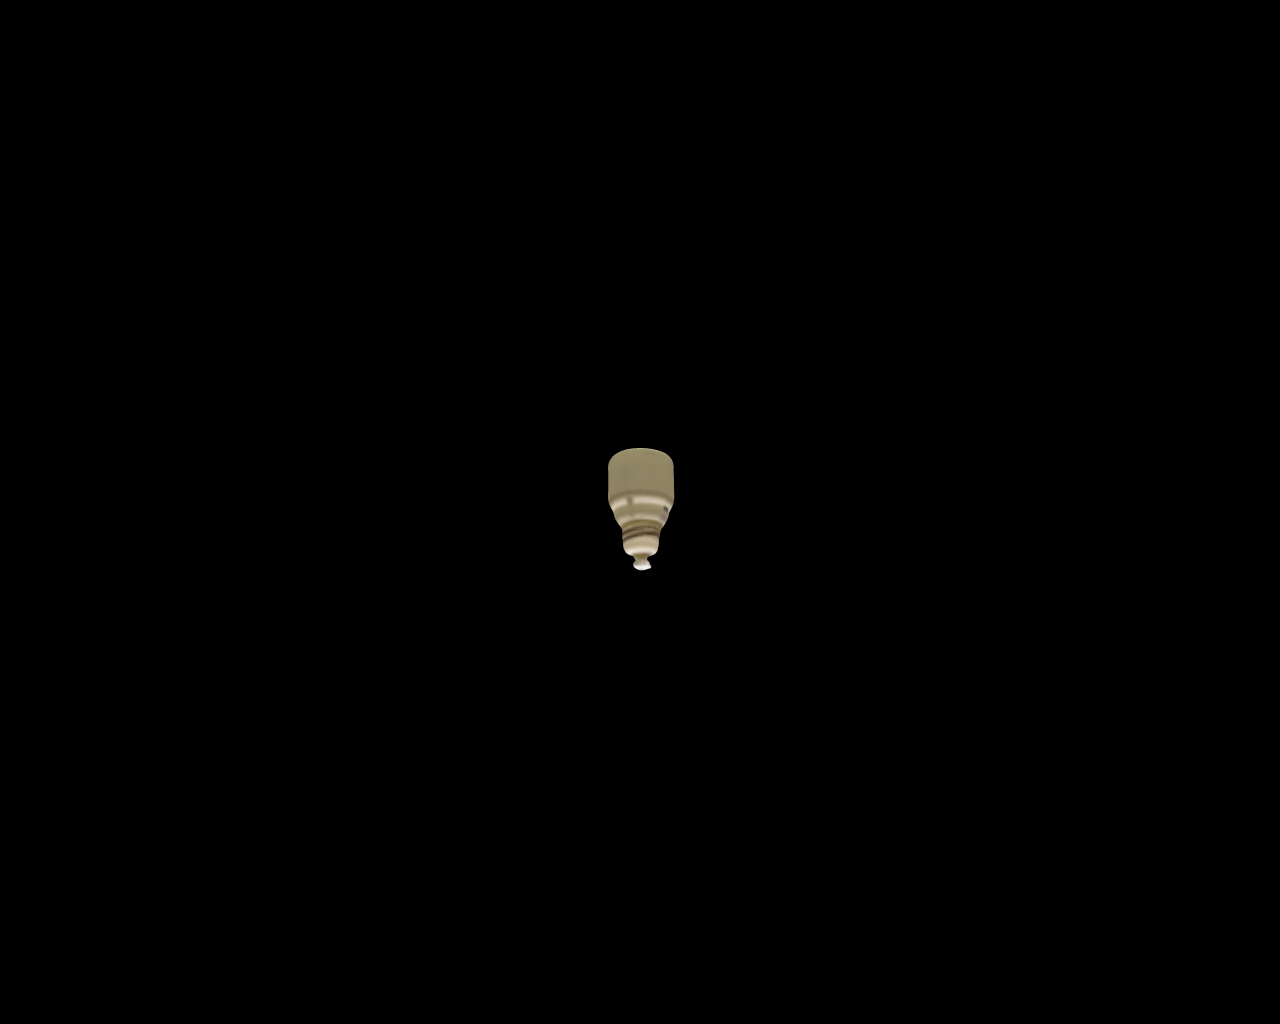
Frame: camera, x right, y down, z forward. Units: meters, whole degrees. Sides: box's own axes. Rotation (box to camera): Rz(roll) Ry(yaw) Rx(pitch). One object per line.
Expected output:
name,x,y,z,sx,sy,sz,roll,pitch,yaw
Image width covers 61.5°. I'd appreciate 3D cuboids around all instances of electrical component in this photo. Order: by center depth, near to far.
electrical component,0.001,-0.003,0.650,0.040,0.078,0.040,0,-20,0
